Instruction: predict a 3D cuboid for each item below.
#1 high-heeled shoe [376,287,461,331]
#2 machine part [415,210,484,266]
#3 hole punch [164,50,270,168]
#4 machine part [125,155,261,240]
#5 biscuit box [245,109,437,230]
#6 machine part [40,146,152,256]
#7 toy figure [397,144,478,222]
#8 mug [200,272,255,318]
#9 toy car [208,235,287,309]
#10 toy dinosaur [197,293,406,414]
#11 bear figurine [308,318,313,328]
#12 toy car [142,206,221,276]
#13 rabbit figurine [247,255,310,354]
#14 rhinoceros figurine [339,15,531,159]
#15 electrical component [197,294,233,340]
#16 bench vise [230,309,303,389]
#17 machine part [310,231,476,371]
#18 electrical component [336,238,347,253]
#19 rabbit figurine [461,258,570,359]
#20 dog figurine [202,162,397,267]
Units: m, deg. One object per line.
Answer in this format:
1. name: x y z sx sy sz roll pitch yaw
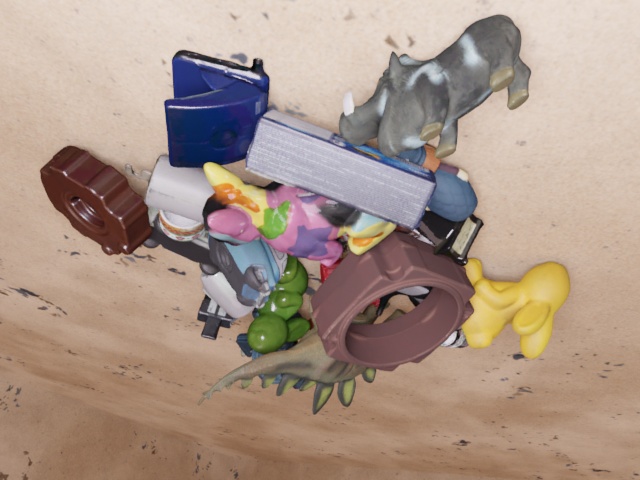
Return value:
1. high-heeled shoe: 0.198 0.075 0.910 0.249 0.086 0.145 4 121 -25
2. machine part: 0.157 -0.029 0.723 0.139 0.084 0.039 31 171 -16
3. hole punch: -0.118 -0.138 0.612 0.116 0.092 0.142 10 146 -5
4. machine part: -0.155 -0.059 0.764 0.243 0.079 0.079 17 149 -11
5. biscuit box: 0.025 -0.077 0.591 0.203 0.059 0.062 21 114 -1
6. machine part: -0.334 -0.053 0.801 0.180 0.056 0.179 24 144 19
7. toy figure: 0.130 -0.078 0.656 0.154 0.064 0.058 36 179 -28
8. mug: -0.181 0.085 1.022 0.110 0.081 0.107 -7 133 39
9. toy car: -0.105 0.020 0.846 0.103 0.162 0.109 -24 156 -31
10. toy dinosaur: 0.016 0.198 0.929 0.471 0.198 0.105 6 -163 -39
11. bear figurine: 0.021 0.194 1.089 0.132 0.120 0.195 -6 144 33
12. toy car: -0.220 0.002 0.910 0.201 0.056 0.073 29 139 -29
13. rabbit figurine: -0.088 0.127 0.959 0.121 0.170 0.158 0 147 20
14. rhinoceros figurine: 0.103 -0.141 0.515 0.190 0.112 0.073 -27 162 30
15. electrical component: -0.209 0.150 1.091 0.075 0.119 0.047 13 149 -9
16. bench vise: -0.117 0.217 1.148 0.241 0.129 0.223 -16 117 52
17. machine part: 0.106 0.097 0.778 0.201 0.087 0.201 21 120 -32
18. electrical component: -0.003 -0.003 0.817 0.102 0.078 0.045 33 109 -30
19. rabbit figurine: 0.296 0.090 0.818 0.173 0.162 0.121 -21 128 16
20. dog figurine: -0.035 -0.041 0.660 0.219 0.108 0.191 13 150 -43
